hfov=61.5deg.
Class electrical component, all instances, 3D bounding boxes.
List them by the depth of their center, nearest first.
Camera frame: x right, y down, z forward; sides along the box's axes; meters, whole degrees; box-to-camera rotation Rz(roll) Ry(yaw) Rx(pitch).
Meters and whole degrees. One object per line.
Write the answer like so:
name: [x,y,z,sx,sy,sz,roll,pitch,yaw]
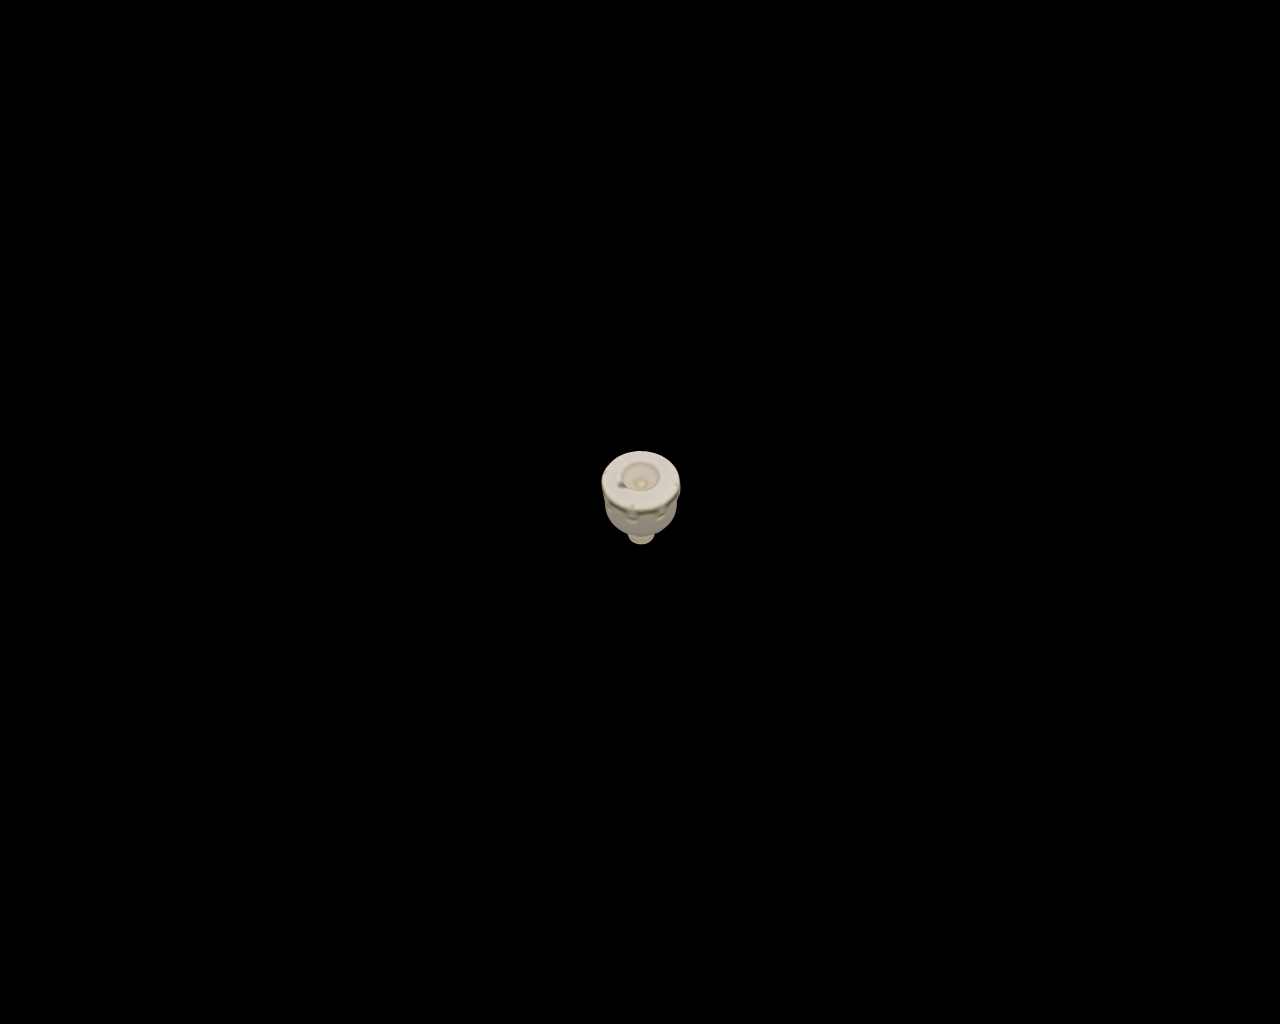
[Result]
electrical component: [0.001,-0.003,0.650,0.048,0.048,0.062,0,-38,0]
